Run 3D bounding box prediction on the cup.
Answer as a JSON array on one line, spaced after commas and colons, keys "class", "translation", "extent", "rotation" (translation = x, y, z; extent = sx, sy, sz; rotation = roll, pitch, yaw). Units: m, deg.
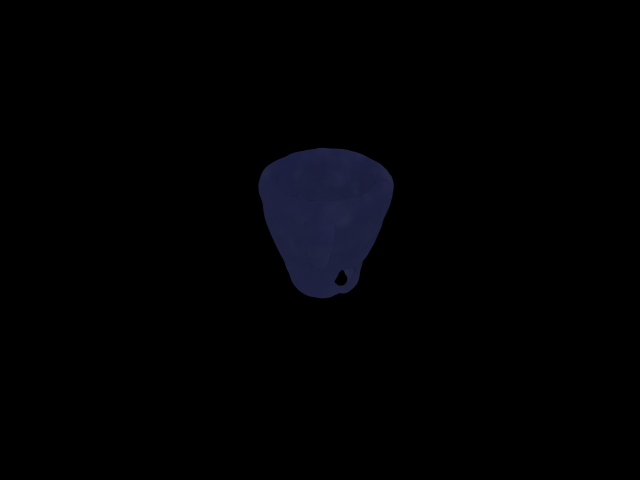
[{"class": "cup", "translation": [0.004, 0.001, 0.400], "extent": [0.091, 0.095, 0.117], "rotation": [1, 34, 2]}]
